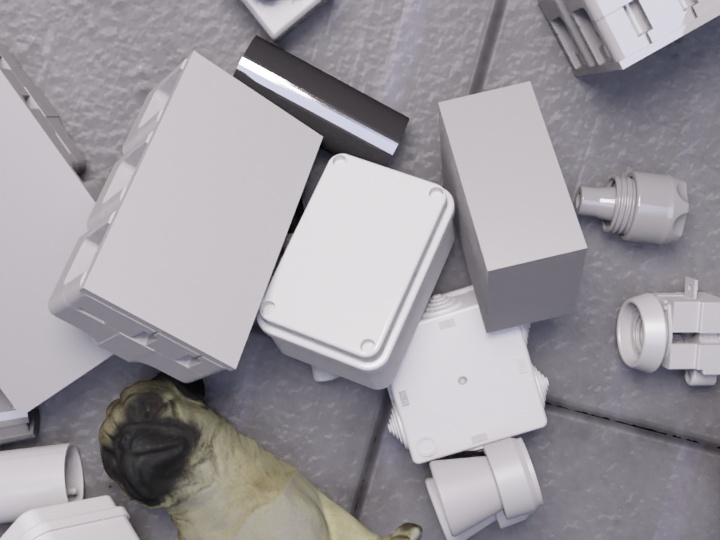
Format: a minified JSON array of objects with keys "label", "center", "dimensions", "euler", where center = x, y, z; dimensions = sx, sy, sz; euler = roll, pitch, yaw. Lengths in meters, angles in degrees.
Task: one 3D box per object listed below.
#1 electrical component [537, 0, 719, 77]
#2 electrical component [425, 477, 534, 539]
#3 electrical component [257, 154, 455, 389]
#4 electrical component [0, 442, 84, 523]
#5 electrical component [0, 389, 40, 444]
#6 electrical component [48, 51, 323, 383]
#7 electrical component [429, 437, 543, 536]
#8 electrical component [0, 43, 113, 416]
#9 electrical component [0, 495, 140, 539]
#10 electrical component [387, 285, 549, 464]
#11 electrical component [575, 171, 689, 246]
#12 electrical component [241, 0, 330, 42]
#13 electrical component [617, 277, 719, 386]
[{"label":"electrical component","center":[0.198,-0.180,0.588],"dimensions":[0.186,0.105,0.060],"euler":[-29,98,2]},{"label":"electrical component","center":[0.073,0.140,0.663],"dimensions":[0.055,0.045,0.045],"euler":[-21,99,1]},{"label":"electrical component","center":[0.000,0.000,0.604],"dimensions":[0.078,0.057,0.113],"euler":[20,72,15]},{"label":"electrical component","center":[-0.213,0.131,0.652],"dimensions":[0.081,0.043,0.043],"euler":[-7,99,-1]},{"label":"electrical component","center":[-0.220,0.088,0.648],"dimensions":[0.046,0.040,0.040],"euler":[-9,99,-6]},{"label":"electrical component","center":[-0.093,-0.026,0.582],"dimensions":[0.089,0.062,0.150],"euler":[32,60,-24]},{"label":"electrical component","center":[0.073,0.124,0.619],"dimensions":[0.055,0.045,0.045],"euler":[-18,99,1]},{"label":"electrical component","center":[-0.200,-0.027,0.620],"dimensions":[0.105,0.060,0.186],"euler":[-34,98,3]},{"label":"electrical component","center":[-0.184,0.190,0.628],"dimensions":[0.113,0.078,0.057],"euler":[-47,66,20]},{"label":"electrical component","center":[0.059,0.061,0.648],"dimensions":[0.100,0.048,0.099],"euler":[-17,99,1]},{"label":"electrical component","center":[0.160,-0.038,0.640],"dimensions":[0.062,0.043,0.043],"euler":[7,98,-2]},{"label":"electrical component","center":[-0.051,-0.168,0.595],"dimensions":[0.047,0.076,0.065],"euler":[-39,98,4]},{"label":"electrical component","center":[0.190,0.038,0.652],"dimensions":[0.055,0.048,0.066],"euler":[0,99,-10]}]
